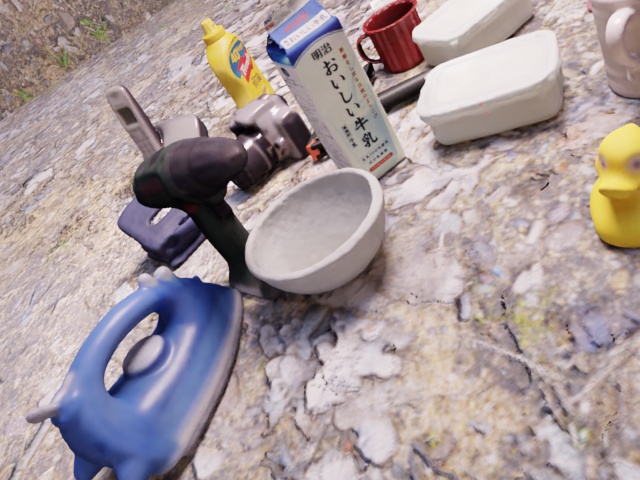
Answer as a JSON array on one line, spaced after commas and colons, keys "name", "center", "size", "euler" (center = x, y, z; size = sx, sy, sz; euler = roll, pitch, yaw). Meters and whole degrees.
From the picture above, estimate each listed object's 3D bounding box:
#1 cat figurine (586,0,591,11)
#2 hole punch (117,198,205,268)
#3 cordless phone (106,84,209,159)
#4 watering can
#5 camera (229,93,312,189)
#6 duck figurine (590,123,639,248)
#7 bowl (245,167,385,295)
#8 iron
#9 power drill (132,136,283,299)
[{"name": "cat figurine", "center": [0.365, -0.366, 0.727], "size": [0.067, 0.118, 0.128], "euler": [-4, 45, 37]}, {"name": "hole punch", "center": [-0.224, -0.028, 0.844], "size": [0.100, 0.091, 0.109], "euler": [13, 57, 48]}, {"name": "cordless phone", "center": [-0.287, -0.201, 1.019], "size": [0.147, 0.186, 0.094], "euler": [-12, 41, 30]}, {"name": "watering can", "center": [0.319, -0.253, 0.563], "size": [0.100, 0.195, 0.173], "euler": [-9, 42, 32]}, {"name": "camera", "center": [-0.103, -0.154, 0.883], "size": [0.137, 0.101, 0.142], "euler": [-46, 36, -15]}, {"name": "duck figurine", "center": [0.260, -0.058, 0.476], "size": [0.077, 0.086, 0.105], "euler": [9, 54, 46]}, {"name": "bowl", "center": [0.006, 0.002, 0.629], "size": [0.167, 0.075, 0.167], "euler": [-22, 37, 18]}, {"name": "iron", "center": [-0.176, 0.114, 0.589], "size": [0.118, 0.142, 0.258], "euler": [-7, 44, 35]}, {"name": "power drill", "center": [-0.110, -0.029, 0.644], "size": [0.228, 0.209, 0.076], "euler": [7, 52, 44]}]
